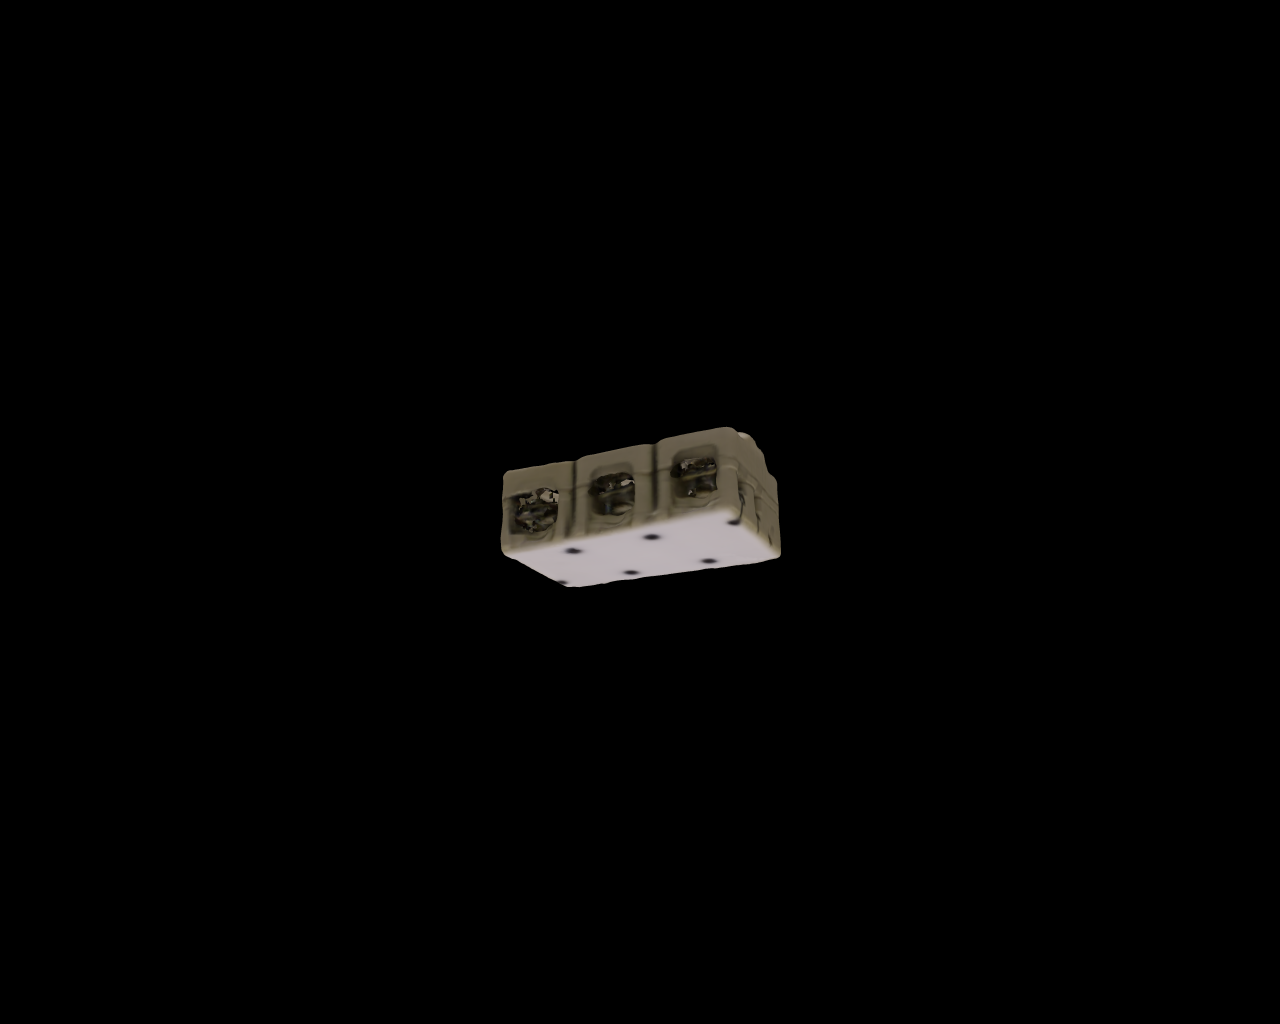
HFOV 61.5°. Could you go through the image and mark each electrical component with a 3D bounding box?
[{"bbox_3d":[0.001,-0.003,0.650,0.150,0.062,0.089,-9,-23,22],"label":"electrical component"}]
